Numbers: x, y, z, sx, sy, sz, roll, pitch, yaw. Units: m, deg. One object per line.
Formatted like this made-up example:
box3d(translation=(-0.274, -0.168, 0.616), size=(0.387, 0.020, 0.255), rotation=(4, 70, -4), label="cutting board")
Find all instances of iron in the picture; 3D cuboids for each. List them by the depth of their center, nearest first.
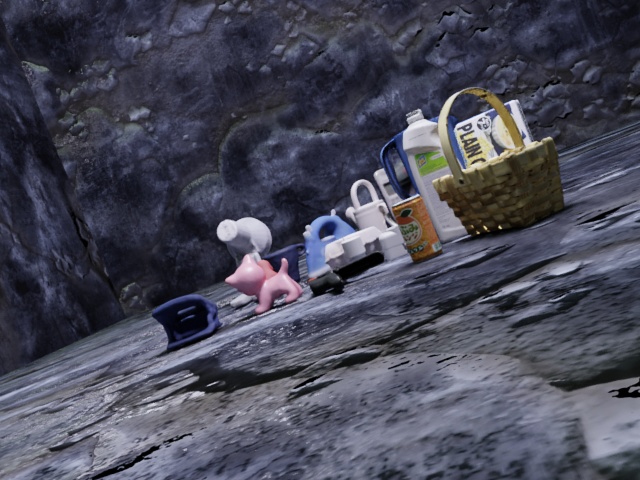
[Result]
box3d(translation=(0.013, 0.005, 1.457), size=(0.118, 0.141, 0.259), rotation=(-21, 2, 28), label="iron")

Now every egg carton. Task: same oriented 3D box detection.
box3d(translation=(0.082, 0.021, 1.320), size=(0.107, 0.069, 0.151), rotation=(-20, 2, 38), label="egg carton")

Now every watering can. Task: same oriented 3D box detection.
box3d(translation=(0.142, -0.083, 1.713), size=(0.172, 0.194, 0.101), rotation=(-20, 2, 33), label="watering can")

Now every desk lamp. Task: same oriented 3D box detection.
box3d(translation=(-0.186, 0.046, 1.468), size=(0.118, 0.213, 0.203), rotation=(-21, 2, 10), label="desk lamp")

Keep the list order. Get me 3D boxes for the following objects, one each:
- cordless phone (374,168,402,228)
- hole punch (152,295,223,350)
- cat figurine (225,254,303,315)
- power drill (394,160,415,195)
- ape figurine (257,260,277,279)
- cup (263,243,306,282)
box3d(translation=(0.212, -0.094, 1.345), size=(0.148, 0.185, 0.094), rotation=(-23, 2, -22), label="cordless phone")
box3d(translation=(-0.257, 0.152, 1.110), size=(0.108, 0.091, 0.101), rotation=(-22, 2, 6), label="hole punch")
box3d(translation=(-0.113, 0.080, 1.122), size=(0.127, 0.118, 0.067), rotation=(-22, 2, 6), label="cat figurine")
box3d(translation=(0.275, -0.140, 1.587), size=(0.230, 0.208, 0.075), rotation=(-23, 3, -36), label="power drill")
box3d(translation=(-0.118, 0.089, 1.318), size=(0.077, 0.092, 0.076), rotation=(-21, 2, 26), label="ape figurine")
box3d(translation=(-0.078, 0.066, 1.487), size=(0.118, 0.095, 0.091), rotation=(-23, 2, -25), label="cup")
